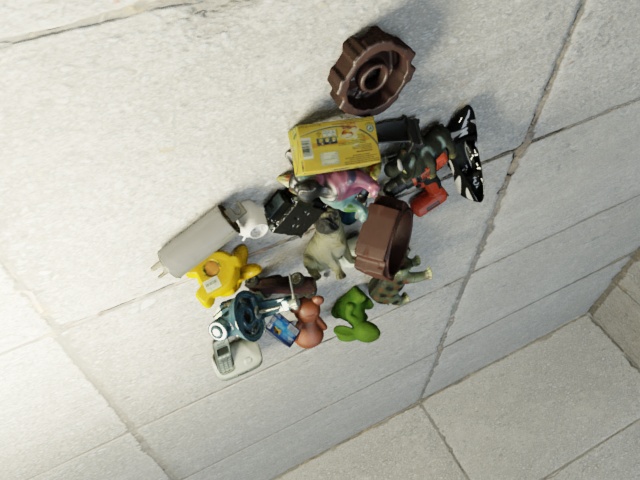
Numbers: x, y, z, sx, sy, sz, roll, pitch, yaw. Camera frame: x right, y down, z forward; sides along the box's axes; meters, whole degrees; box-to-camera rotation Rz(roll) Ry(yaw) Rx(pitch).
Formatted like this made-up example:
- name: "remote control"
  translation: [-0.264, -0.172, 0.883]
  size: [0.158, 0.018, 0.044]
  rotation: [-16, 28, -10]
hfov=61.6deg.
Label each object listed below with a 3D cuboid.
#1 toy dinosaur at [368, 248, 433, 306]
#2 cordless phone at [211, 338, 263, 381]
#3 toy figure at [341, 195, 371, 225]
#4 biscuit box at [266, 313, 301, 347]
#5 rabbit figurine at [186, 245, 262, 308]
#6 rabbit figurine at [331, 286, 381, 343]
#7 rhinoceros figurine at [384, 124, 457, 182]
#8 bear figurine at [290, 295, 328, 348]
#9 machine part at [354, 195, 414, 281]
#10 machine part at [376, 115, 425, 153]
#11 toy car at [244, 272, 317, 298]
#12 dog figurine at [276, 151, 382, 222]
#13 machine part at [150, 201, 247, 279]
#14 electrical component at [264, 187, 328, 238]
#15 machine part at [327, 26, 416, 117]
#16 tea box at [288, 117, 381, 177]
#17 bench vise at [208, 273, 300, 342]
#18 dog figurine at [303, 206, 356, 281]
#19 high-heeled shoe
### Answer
- name: "toy dinosaur"
  translation: [0.217, 0.132, 1.688]
  size: [0.192, 0.131, 0.404]
  rotation: [-3, 143, -20]
- name: "cordless phone"
  translation: [-0.247, 0.316, 1.563]
  size: [0.147, 0.089, 0.184]
  rotation: [-20, 141, -18]
- name: "toy figure"
  translation: [0.099, -0.105, 1.327]
  size: [0.154, 0.058, 0.064]
  rotation: [-56, -175, 31]
- name: "biscuit box"
  translation: [-0.138, 0.219, 1.476]
  size: [0.059, 0.063, 0.202]
  rotation: [-57, 131, -17]
- name: "rabbit figurine"
  translation: [-0.227, 0.080, 1.268]
  size: [0.162, 0.122, 0.173]
  rotation: [-37, 162, -11]
- name: "rabbit figurine"
  translation: [0.115, 0.256, 1.704]
  size: [0.159, 0.170, 0.121]
  rotation: [-32, 147, -3]
- name: "rhinoceros figurine"
  translation: [0.238, -0.201, 1.275]
  size: [0.190, 0.073, 0.112]
  rotation: [-36, 122, -11]
- name: "bear figurine"
  translation: [-0.048, 0.229, 1.610]
  size: [0.120, 0.132, 0.195]
  rotation: [-22, 128, -17]
- name: "machine part"
  translation: [0.169, -0.001, 1.373]
  size: [0.201, 0.087, 0.201]
  rotation: [31, 75, -67]
- name: "machine part"
  translation: [0.169, -0.237, 1.204]
  size: [0.139, 0.084, 0.039]
  rotation: [-4, 171, -20]
- name: "toy car"
  translation: [-0.101, 0.113, 1.380]
  size: [0.202, 0.053, 0.089]
  rotation: [-3, 154, 30]
- name: "dog figurine"
  translation: [0.021, -0.140, 1.181]
  size: [0.219, 0.192, 0.108]
  rotation: [19, 132, -9]
- name: "machine part"
  translation: [-0.257, 0.004, 1.146]
  size: [0.243, 0.079, 0.079]
  rotation: [-36, 147, 4]
- name: "electrical component"
  translation: [-0.064, -0.067, 1.236]
  size: [0.134, 0.058, 0.115]
  rotation: [11, 125, -48]
- name: "machine part"
  translation: [0.099, -0.321, 1.043]
  size: [0.179, 0.056, 0.179]
  rotation: [-23, 147, -16]
- name: "tea box"
  translation: [0.029, -0.189, 1.087]
  size: [0.170, 0.098, 0.068]
  rotation: [-9, -177, -20]
- name: "bench vise"
  translation: [-0.143, 0.167, 1.271]
  size: [0.241, 0.128, 0.223]
  rotation: [-17, 176, 25]
- name: "dog figurine"
  translation: [0.000, -0.006, 1.363]
  size: [0.121, 0.172, 0.190]
  rotation: [-52, 127, -50]
- name: "high-heeled shoe"
  translation: [0.377, -0.206, 1.344]
  size: [0.086, 0.145, 0.248]
  rotation: [-26, 148, -13]
